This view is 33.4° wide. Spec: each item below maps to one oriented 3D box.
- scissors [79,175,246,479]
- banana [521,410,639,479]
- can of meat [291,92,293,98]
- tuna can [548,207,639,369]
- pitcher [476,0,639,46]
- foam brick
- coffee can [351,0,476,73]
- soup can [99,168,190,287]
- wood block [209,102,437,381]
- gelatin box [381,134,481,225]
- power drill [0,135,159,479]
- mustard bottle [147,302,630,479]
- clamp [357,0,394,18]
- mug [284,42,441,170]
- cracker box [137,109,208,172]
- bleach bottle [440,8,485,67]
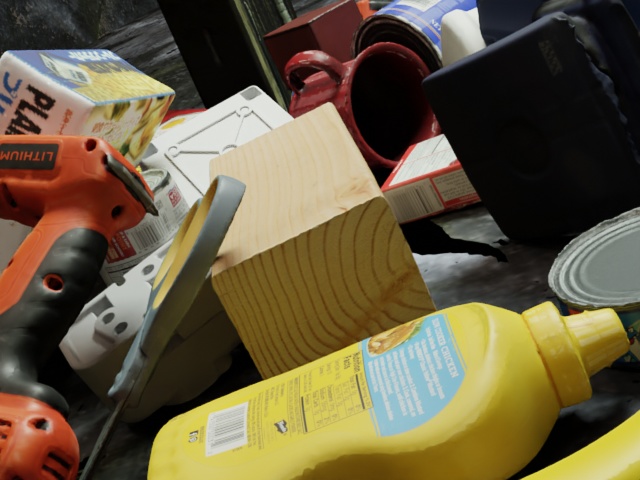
[{"bbox_3d":[-0.088,0.057,0.516,0.202,0.016,0.096,-62,12,8],"label":"scissors"},{"bbox_3d":[0.107,0.068,0.361,0.197,0.037,0.070,-38,32,-20],"label":"banana"},{"bbox_3d":[0.033,-0.131,0.935,0.102,0.057,0.084,-32,19,-16],"label":"can of meat"},{"bbox_3d":[0.144,0.018,0.455,0.086,0.033,0.086,-23,20,8],"label":"tuna can"},{"bbox_3d":[0.213,-0.184,0.620,0.243,0.149,0.145,5,53,9],"label":"pitcher"},{"bbox_3d":[0.000,-0.163,0.890,0.052,0.051,0.078,-34,17,-26],"label":"foam brick"},{"bbox_3d":[0.109,-0.163,0.855,0.140,0.103,0.103,-38,23,-30],"label":"coffee can"},{"bbox_3d":[-0.100,0.016,0.656,0.068,0.102,0.068,-23,20,9],"label":"soup can"},{"bbox_3d":[-0.003,0.001,0.595,0.091,0.090,0.206,-25,20,3],"label":"wood block"},{"bbox_3d":[0.091,-0.047,0.689,0.089,0.030,0.073,-17,21,30],"label":"gelatin box"},{"bbox_3d":[-0.173,0.037,0.529,0.185,0.057,0.187,4,62,27],"label":"power drill"},{"bbox_3d":[0.029,0.072,0.422,0.192,0.058,0.096,-24,19,6],"label":"mustard bottle"},{"bbox_3d":[0.097,-0.192,0.959,0.120,0.039,0.171,-10,0,30],"label":"clamp"},{"bbox_3d":[0.022,-0.098,0.789,0.082,0.117,0.093,-8,55,52],"label":"mug"},{"bbox_3d":[-0.144,-0.045,0.912,0.164,0.072,0.214,-35,23,-23],"label":"cracker box"},{"bbox_3d":[0.209,-0.162,0.744,0.250,0.102,0.068,-26,64,-4],"label":"bleach bottle"}]
